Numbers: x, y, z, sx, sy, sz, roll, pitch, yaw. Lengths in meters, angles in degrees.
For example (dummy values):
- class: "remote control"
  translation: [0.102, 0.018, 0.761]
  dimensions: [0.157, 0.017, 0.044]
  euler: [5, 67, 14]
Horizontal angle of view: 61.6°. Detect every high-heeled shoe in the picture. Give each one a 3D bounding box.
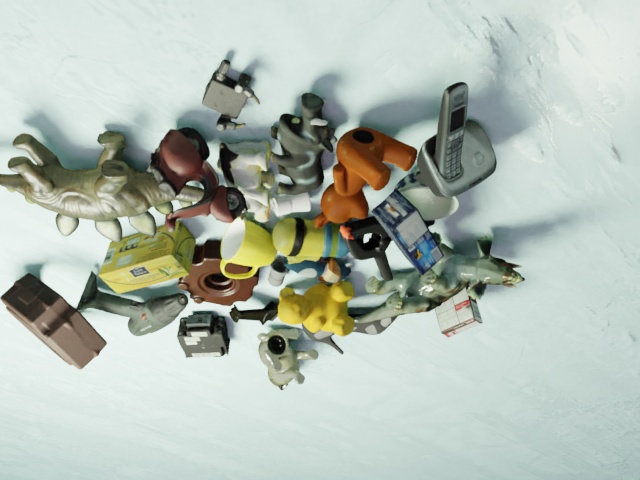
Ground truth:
- class: "high-heeled shoe"
  translation: [0.077, 0.171, 1.279]
  dimensions: [0.249, 0.086, 0.145]
  euler: [-40, 96, 13]

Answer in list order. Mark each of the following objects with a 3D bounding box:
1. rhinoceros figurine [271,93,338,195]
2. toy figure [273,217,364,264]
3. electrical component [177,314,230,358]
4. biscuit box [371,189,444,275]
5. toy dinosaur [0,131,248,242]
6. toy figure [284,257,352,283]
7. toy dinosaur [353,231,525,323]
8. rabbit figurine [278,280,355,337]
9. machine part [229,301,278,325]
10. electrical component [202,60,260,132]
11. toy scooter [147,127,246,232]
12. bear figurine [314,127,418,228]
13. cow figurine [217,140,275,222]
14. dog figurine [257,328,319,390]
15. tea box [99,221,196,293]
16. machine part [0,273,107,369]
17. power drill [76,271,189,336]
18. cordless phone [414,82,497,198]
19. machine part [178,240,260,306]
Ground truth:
- class: "rhinoceros figurine"
  translation: [-0.027, -0.153, 0.893]
  dimensions: [0.112, 0.073, 0.190]
  euler: [1, 138, -1]
- class: "toy figure"
  translation: [-0.002, -0.007, 1.049]
  dimensions: [0.180, 0.082, 0.089]
  euler: [2, 142, -2]
- class: "electrical component"
  translation: [-0.286, 0.234, 1.323]
  dimensions: [0.115, 0.058, 0.134]
  euler: [-2, 138, -2]
- class: "biscuit box"
  translation: [0.163, -0.009, 0.969]
  dimensions: [0.059, 0.063, 0.202]
  euler: [-42, 144, 1]
- class: "toy dinosaur"
  translation: [-0.363, -0.087, 0.942]
  dimensions: [0.472, 0.105, 0.198]
  euler: [5, 143, -5]
- class: "toy figure"
  translation: [-0.001, 0.058, 1.141]
  dimensions: [0.154, 0.057, 0.064]
  euler: [20, 172, -24]
- class: "toy dinosaur"
  translation: [0.238, 0.100, 1.154]
  dimensions: [0.192, 0.131, 0.405]
  euler: [20, 143, -33]
- class: "rabbit figurine"
  translation: [-0.027, 0.143, 1.177]
  dimensions: [0.163, 0.121, 0.173]
  euler: [6, -177, 42]
- class: "machine part"
  translation: [-0.146, 0.171, 1.251]
  dimensions: [0.139, 0.039, 0.084]
  euler: [7, 147, -44]
- class: "electrical component"
  translation: [-0.140, -0.219, 0.837]
  dimensions: [0.078, 0.045, 0.102]
  euler: [23, 132, -27]
- class: "toy scooter"
  translation: [-0.219, -0.088, 0.876]
  dimensions: [0.184, 0.135, 0.075]
  euler: [54, 155, -4]
- class: "bear figurine"
  translation: [0.066, -0.088, 0.922]
  dimensions: [0.132, 0.120, 0.195]
  euler: [36, 136, 24]
- class: "cow figurine"
  translation: [-0.132, -0.099, 0.953]
  dimensions: [0.098, 0.068, 0.167]
  euler: [4, 135, 1]
- class: "dog figurine"
  translation: [-0.118, 0.310, 1.395]
  dimensions: [0.172, 0.121, 0.190]
  euler: [50, 143, -3]
- class: "tea box"
  translation: [-0.342, 0.035, 1.073]
  dimensions: [0.170, 0.098, 0.068]
  euler: [-13, 136, 15]
- class: "machine part"
  translation: [-0.575, 0.179, 1.160]
  dimensions: [0.201, 0.087, 0.201]
  euler: [23, 149, 30]
- class: "power drill"
  translation: [-0.419, 0.138, 1.187]
  dimensions: [0.207, 0.086, 0.232]
  euler: [18, 147, -26]
- class: "cordless phone"
  translation: [0.222, -0.171, 0.847]
  dimensions: [0.146, 0.089, 0.184]
  euler: [-29, 137, -29]
- class: "machine part"
  translation: [-0.215, 0.076, 1.153]
  dimensions: [0.179, 0.056, 0.179]
  euler: [-2, 137, -1]
